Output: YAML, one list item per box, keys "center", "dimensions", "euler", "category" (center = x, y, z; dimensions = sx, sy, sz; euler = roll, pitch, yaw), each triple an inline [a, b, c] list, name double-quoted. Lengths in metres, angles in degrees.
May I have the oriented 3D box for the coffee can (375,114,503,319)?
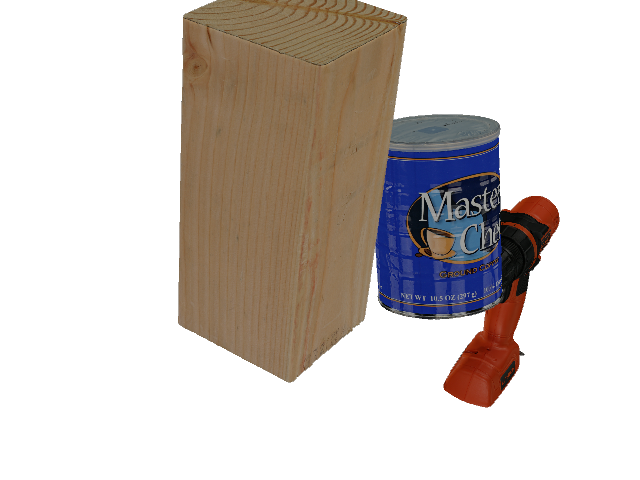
- center: [0.092, -0.021, 0.848]
  dimensions: [0.103, 0.140, 0.103]
  euler: [-4, 18, 1]
  category: "coffee can"

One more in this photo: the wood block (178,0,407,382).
- center: [-0.021, -0.034, 0.623]
  dimensions: [0.091, 0.206, 0.090]
  euler: [25, 38, 26]
  category: "wood block"

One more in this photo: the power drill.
- center: [0.170, 0.063, 1.023]
  dimensions: [0.057, 0.188, 0.184]
  euler: [23, 30, 21]
  category: "power drill"
